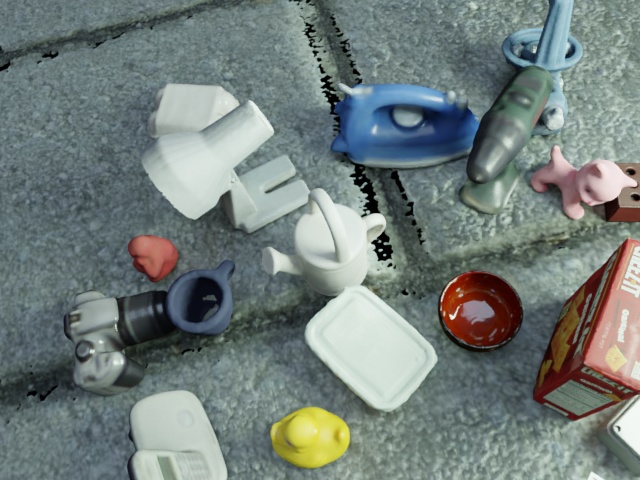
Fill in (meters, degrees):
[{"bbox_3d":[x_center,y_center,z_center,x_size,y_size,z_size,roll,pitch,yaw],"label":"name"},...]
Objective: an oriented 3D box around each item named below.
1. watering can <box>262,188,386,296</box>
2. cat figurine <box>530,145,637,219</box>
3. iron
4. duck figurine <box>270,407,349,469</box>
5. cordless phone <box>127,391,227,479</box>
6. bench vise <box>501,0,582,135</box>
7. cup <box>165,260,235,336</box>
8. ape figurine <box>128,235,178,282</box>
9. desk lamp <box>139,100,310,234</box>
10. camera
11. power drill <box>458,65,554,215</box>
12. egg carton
[{"bbox_3d":[0.008,0.005,0.788,0.100,0.194,0.173,41,75,21],"label":"watering can"},{"bbox_3d":[0.386,-0.093,0.842,0.067,0.118,0.127,-42,68,-14],"label":"cat figurine"},{"bbox_3d":[0.145,-0.196,0.899,0.258,0.141,0.118,2,65,6],"label":"iron"},{"bbox_3d":[-0.015,0.250,0.735,0.104,0.086,0.077,-1,65,5],"label":"duck figurine"},{"bbox_3d":[-0.190,0.249,0.696,0.094,0.185,0.147,-28,66,-8],"label":"cordless phone"},{"bbox_3d":[0.359,-0.279,0.874,0.121,0.220,0.207,-18,65,-3],"label":"bench vise"},{"bbox_3d":[-0.155,0.088,0.818,0.091,0.095,0.118,30,71,18],"label":"cup"},{"bbox_3d":[-0.259,0.020,0.861,0.076,0.092,0.077,-17,65,-3],"label":"ape figurine"},{"bbox_3d":[-0.132,-0.102,0.839,0.203,0.214,0.117,-29,66,-8],"label":"desk lamp"},{"bbox_3d":[-0.277,0.129,0.807,0.137,0.101,0.143,-16,65,-2],"label":"camera"},{"bbox_3d":[0.257,-0.127,0.819,0.075,0.208,0.230,25,70,16],"label":"power drill"},{"bbox_3d":[-0.215,-0.211,0.978,0.150,0.069,0.107,4,65,7],"label":"egg carton"}]
